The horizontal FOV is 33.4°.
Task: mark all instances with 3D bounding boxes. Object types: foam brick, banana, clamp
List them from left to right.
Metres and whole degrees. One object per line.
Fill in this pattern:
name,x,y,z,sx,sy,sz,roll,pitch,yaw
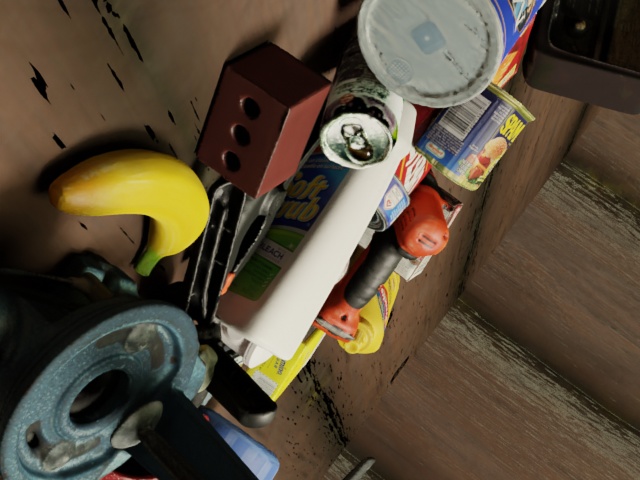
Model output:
banana,-0.101,-0.019,0.630,0.069,0.037,0.198,-53,167,-8
clamp,-0.085,0.075,0.746,0.036,0.164,0.210,2,153,-27
foam brick,-0.037,-0.076,0.679,0.051,0.053,0.078,-40,160,-47
clamp,-0.040,-0.042,0.792,0.172,0.039,0.120,-61,161,19

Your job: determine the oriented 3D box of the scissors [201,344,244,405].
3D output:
scissors,-0.110,0.141,1.065,0.201,0.016,0.096,-47,164,-29

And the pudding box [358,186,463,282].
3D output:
pudding box,0.096,-0.022,1.213,0.039,0.090,0.114,-32,156,-54

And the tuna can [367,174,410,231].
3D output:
tuna can,0.036,-0.047,0.937,0.033,0.086,0.086,-49,166,-14

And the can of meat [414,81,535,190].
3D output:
can of meat,0.131,-0.092,0.910,0.084,0.057,0.102,-54,163,10

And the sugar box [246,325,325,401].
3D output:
sugar box,-0.031,0.120,1.186,0.093,0.048,0.176,-58,172,16

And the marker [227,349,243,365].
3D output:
marker,-0.099,0.121,1.010,0.120,0.020,0.020,-25,150,-48

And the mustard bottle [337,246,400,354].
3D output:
mustard bottle,0.052,0.076,1.238,0.191,0.058,0.096,-64,153,-63

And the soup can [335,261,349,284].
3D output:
soup can,-0.006,0.001,0.954,0.068,0.068,0.102,-51,167,-13

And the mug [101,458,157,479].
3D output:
mug,-0.152,0.170,0.785,0.082,0.117,0.093,-54,-158,26

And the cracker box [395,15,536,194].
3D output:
cracker box,0.109,-0.140,0.989,0.213,0.072,0.164,-49,166,-15

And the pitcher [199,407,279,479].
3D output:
pitcher,-0.155,0.297,1.106,0.242,0.149,0.145,-54,153,-12

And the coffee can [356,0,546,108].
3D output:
coffee can,0.100,-0.171,0.758,0.140,0.103,0.103,-53,170,-46

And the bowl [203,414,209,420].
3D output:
bowl,-0.168,0.202,0.929,0.162,0.055,0.162,-50,167,-17

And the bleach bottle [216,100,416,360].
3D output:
bleach bottle,-0.002,-0.034,0.853,0.068,0.103,0.251,36,83,-45

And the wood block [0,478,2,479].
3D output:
wood block,-0.216,0.200,0.677,0.090,0.090,0.206,-47,166,-30

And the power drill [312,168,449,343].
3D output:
power drill,0.057,0.002,1.118,0.188,0.057,0.184,-52,-160,24
